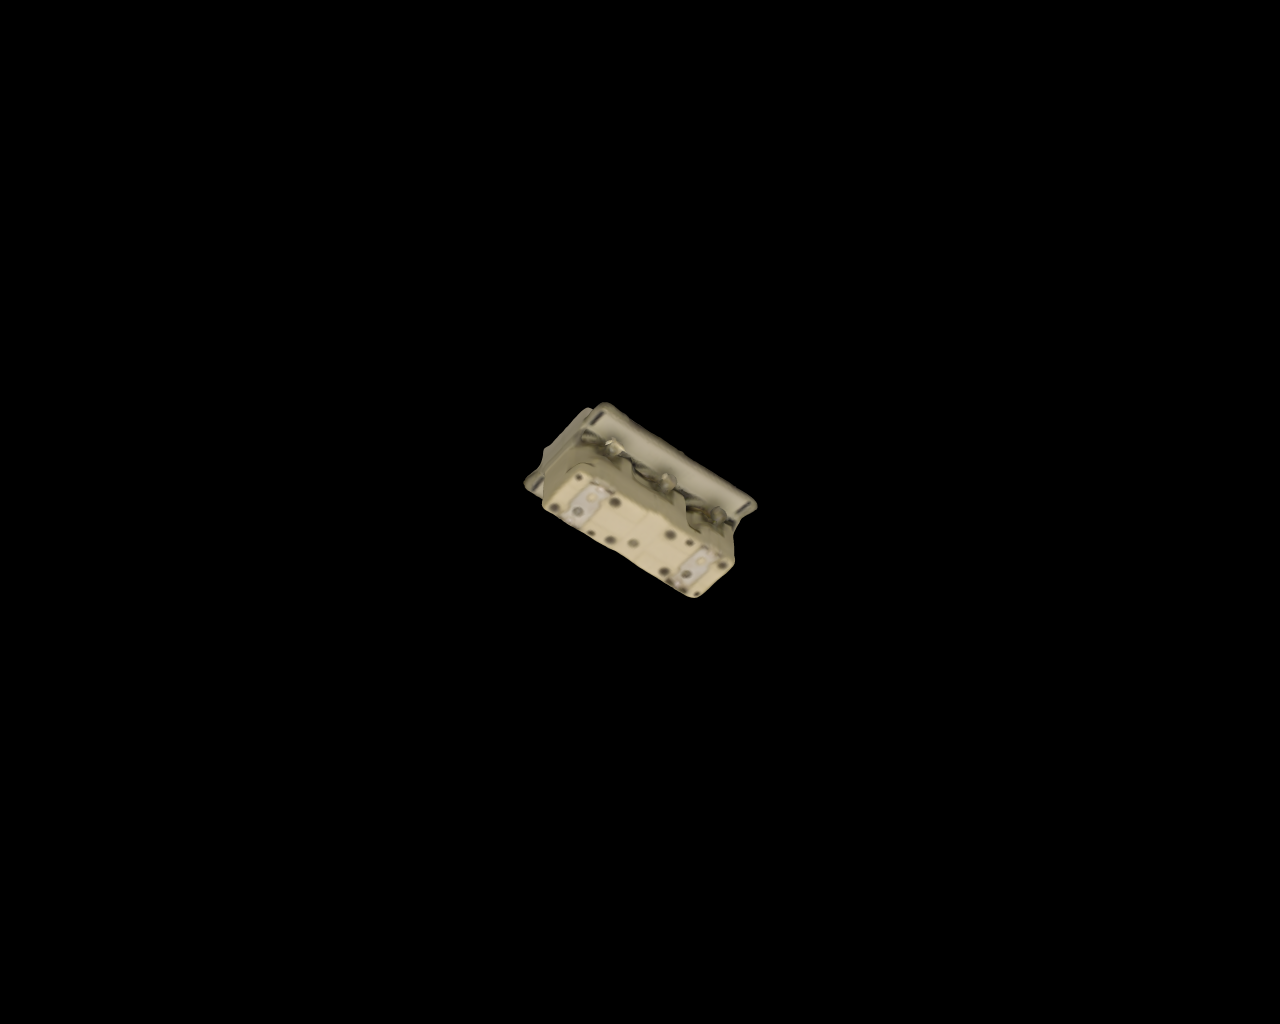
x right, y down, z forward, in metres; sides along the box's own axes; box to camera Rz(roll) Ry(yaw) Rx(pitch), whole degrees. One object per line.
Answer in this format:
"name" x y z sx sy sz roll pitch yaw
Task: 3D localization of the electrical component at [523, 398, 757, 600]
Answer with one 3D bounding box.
"electrical component" 0.001 -0.003 0.650 0.121 0.063 0.078 33 -58 -24
